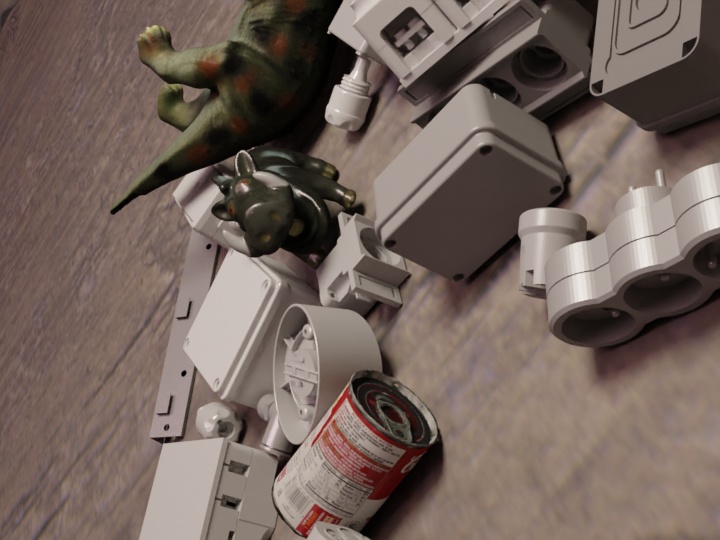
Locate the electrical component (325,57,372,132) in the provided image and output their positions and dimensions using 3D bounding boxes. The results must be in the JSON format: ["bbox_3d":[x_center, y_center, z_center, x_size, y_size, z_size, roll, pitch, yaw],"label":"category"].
[{"bbox_3d":[-0.006,-0.152,0.921,0.035,0.035,0.061,48,122,58],"label":"electrical component"}]

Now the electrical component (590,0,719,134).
[{"bbox_3d":[0.180,-0.142,0.603,0.078,0.057,0.113,-19,54,52],"label":"electrical component"}]

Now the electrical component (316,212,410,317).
[{"bbox_3d":[0.000,0.000,0.810,0.063,0.042,0.081,-50,33,32],"label":"electrical component"}]

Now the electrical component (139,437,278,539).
[{"bbox_3d":[-0.126,0.231,0.834,0.105,0.060,0.186,-17,56,53],"label":"electrical component"}]

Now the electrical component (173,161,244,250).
[{"bbox_3d":[-0.135,-0.066,1.043,0.061,0.061,0.096,-54,32,8],"label":"electrical component"}]

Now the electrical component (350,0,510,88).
[{"bbox_3d":[0.070,-0.200,0.703,0.150,0.061,0.089,-38,14,23],"label":"electrical component"}]

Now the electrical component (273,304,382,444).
[{"bbox_3d":[-0.030,0.073,0.771,0.099,0.064,0.099,-1,89,54],"label":"electrical component"}]

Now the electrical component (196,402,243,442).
[{"bbox_3d":[-0.126,0.130,0.928,0.061,0.035,0.035,16,84,62],"label":"electrical component"}]

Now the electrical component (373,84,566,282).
[{"bbox_3d":[0.069,-0.053,0.701,0.113,0.078,0.057,-44,34,33],"label":"electrical component"}]

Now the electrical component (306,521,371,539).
[{"bbox_3d":[-0.008,0.193,0.653,0.051,0.080,0.080,-60,30,1],"label":"electrical component"}]

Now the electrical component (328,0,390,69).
[{"bbox_3d":[0.026,-0.198,0.883,0.061,0.062,0.096,-60,31,12],"label":"electrical component"}]

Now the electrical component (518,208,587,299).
[{"bbox_3d":[0.113,-0.009,0.638,0.040,0.040,0.046,-15,63,54],"label":"electrical component"}]

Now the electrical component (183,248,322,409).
[{"bbox_3d":[-0.091,0.047,0.907,0.108,0.056,0.109,-63,30,6],"label":"electrical component"}]

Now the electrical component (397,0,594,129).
[{"bbox_3d":[0.096,-0.133,0.719,0.121,0.079,0.063,-30,31,46],"label":"electrical component"}]

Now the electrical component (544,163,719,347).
[{"bbox_3d":[0.155,-0.019,0.565,0.138,0.052,0.073,-34,43,42],"label":"electrical component"}]
